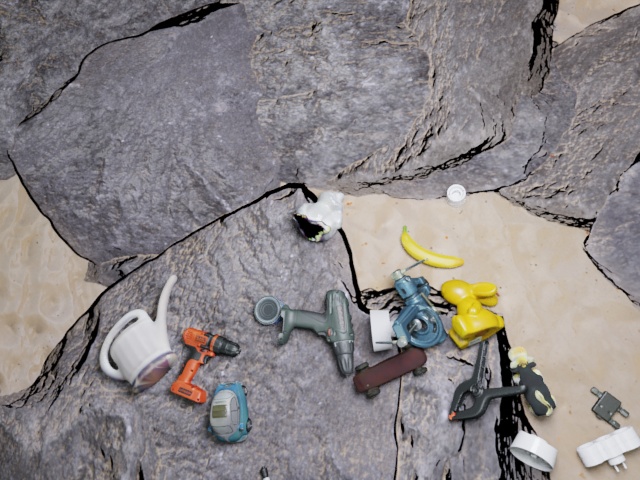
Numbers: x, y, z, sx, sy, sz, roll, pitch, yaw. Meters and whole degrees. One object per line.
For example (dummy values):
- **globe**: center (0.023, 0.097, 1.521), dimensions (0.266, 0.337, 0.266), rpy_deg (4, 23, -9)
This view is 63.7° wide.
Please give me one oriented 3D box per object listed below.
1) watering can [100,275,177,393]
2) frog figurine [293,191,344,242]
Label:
- **watering can**: center (-0.495, 0.286, 1.494), dimensions (0.347, 0.103, 0.227), rpy_deg (-45, 69, 4)
- **frog figurine**: center (0.005, -0.076, 1.512), dimensions (0.138, 0.120, 0.163), rpy_deg (10, 41, 24)
